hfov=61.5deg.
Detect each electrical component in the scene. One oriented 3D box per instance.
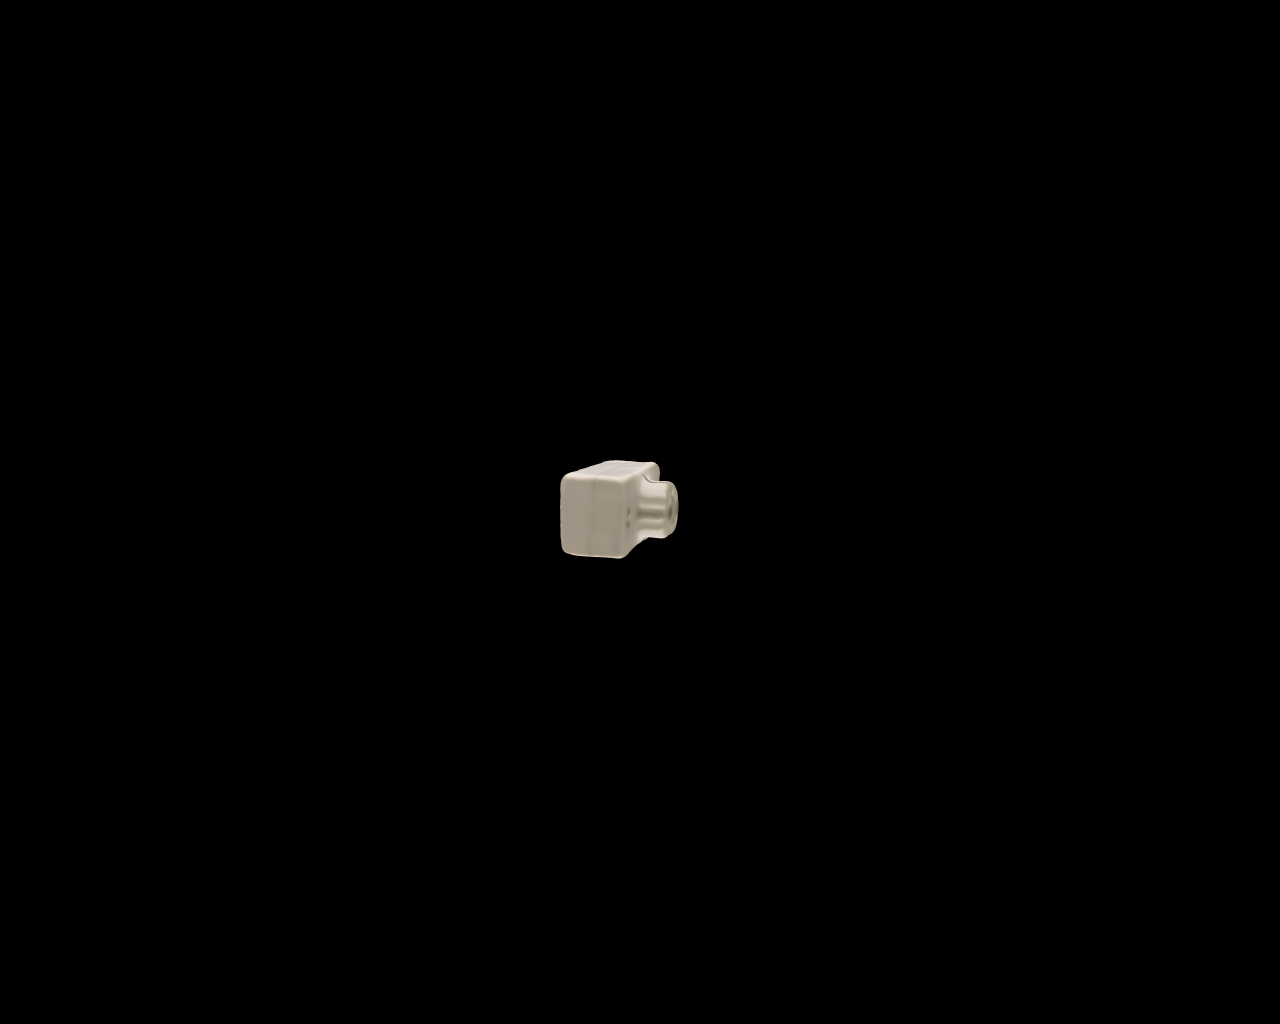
[{"bbox_3d":[0.001,-0.003,0.650,0.076,0.047,0.083,3,10,15],"label":"electrical component"}]
